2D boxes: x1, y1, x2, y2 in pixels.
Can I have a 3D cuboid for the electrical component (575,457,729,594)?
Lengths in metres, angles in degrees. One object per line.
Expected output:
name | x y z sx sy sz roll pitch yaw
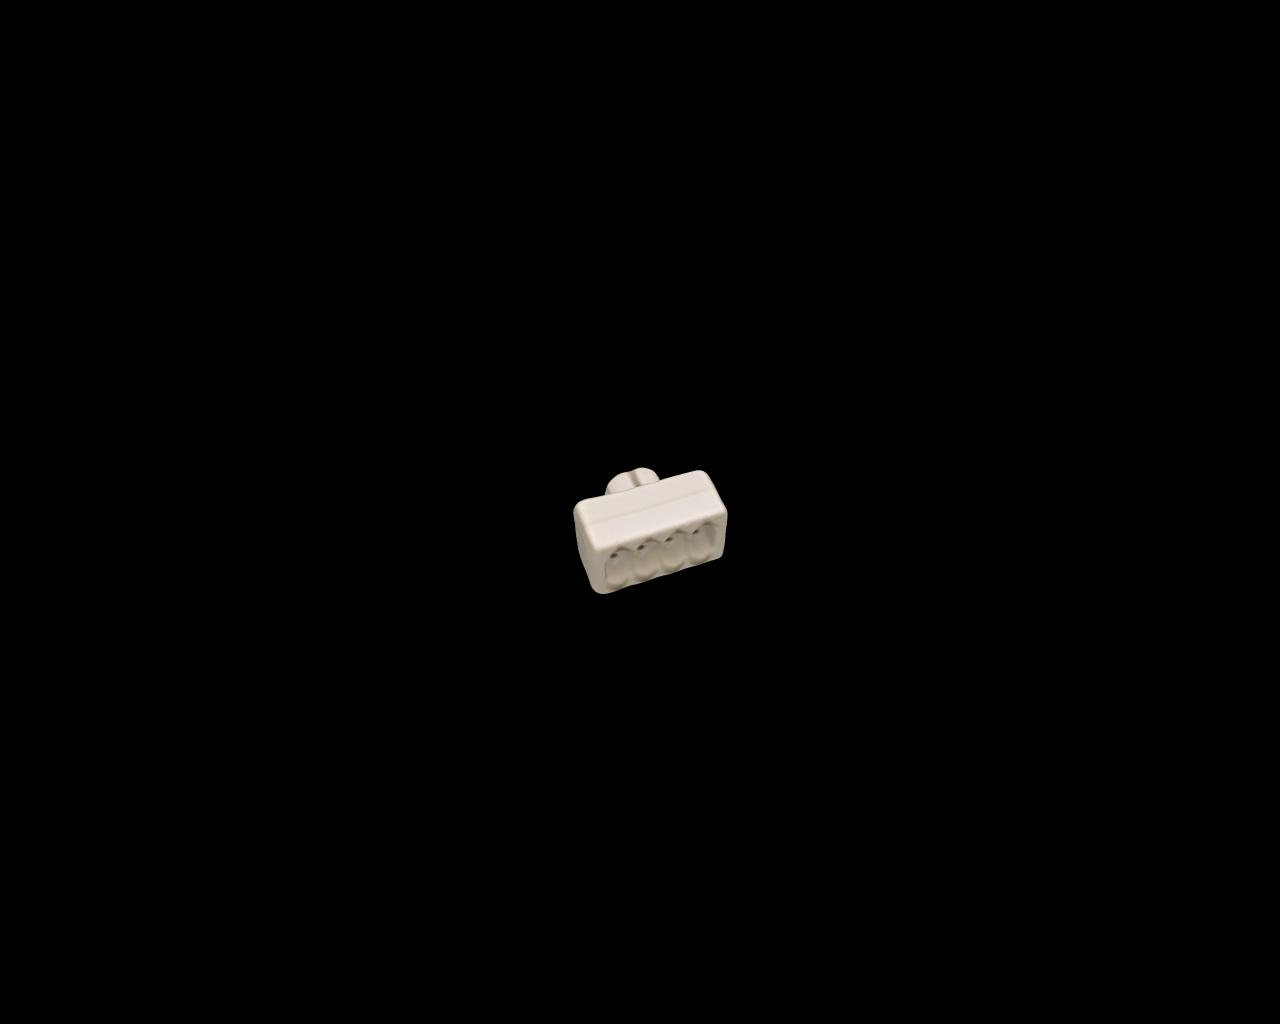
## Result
electrical component | 0.001 -0.003 0.650 0.083 0.076 0.047 -15 -35 -11
